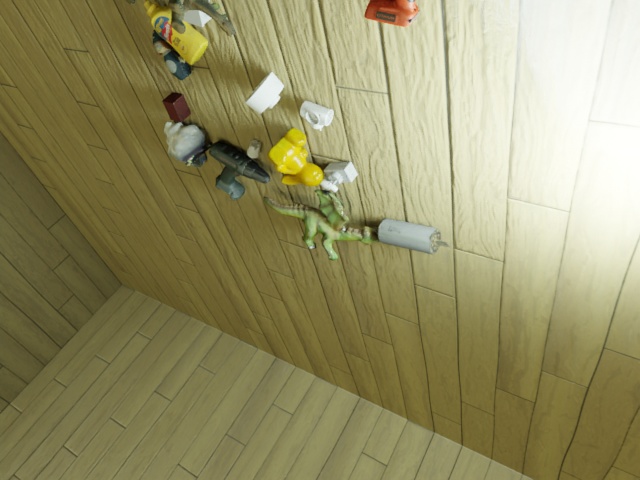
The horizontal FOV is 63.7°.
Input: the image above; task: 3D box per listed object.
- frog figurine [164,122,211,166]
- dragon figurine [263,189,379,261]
[{"bbox_3d":[-0.465,-0.342,1.737,0.135,0.124,0.159,-39,94,25],"label":"frog figurine"},{"bbox_3d":[0.005,-0.082,1.630,0.411,0.125,0.237,31,142,5],"label":"dragon figurine"}]
